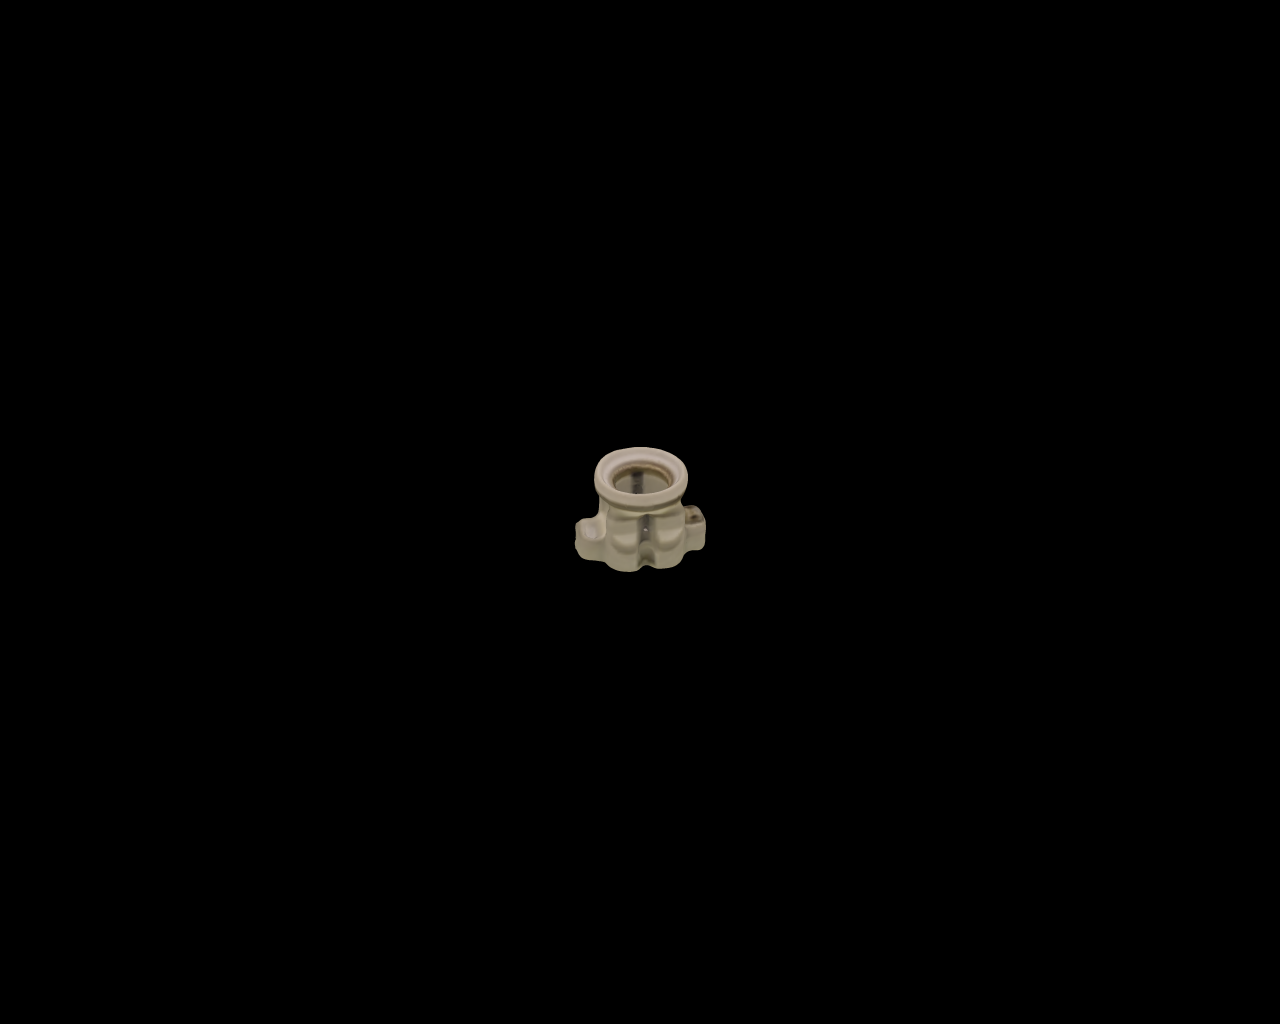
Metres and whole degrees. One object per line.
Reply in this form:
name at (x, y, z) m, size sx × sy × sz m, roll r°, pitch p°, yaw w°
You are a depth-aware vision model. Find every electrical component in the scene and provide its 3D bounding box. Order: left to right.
electrical component at (0.001, -0.003, 0.650) m, size 0.078 × 0.056 × 0.058 m, roll -5°, pitch 36°, yaw -7°
